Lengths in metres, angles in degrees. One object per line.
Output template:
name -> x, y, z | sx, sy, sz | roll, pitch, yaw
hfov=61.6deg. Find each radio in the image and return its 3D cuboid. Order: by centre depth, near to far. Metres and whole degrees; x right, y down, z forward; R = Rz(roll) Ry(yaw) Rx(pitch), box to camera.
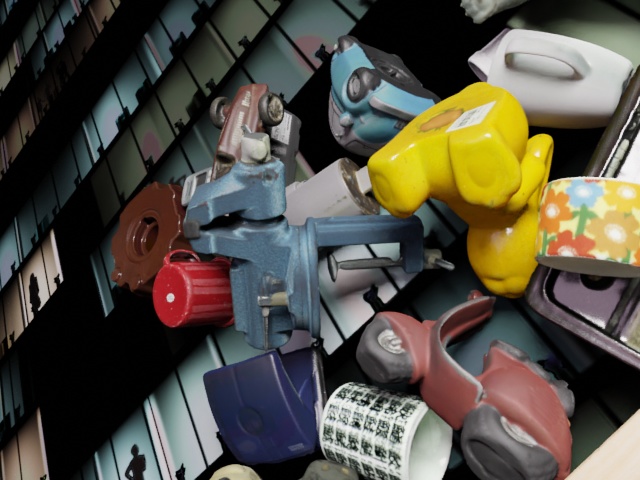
radio -> 0.260, -0.019, 0.393 | 0.131, 0.073, 0.229 | 29, 94, 42

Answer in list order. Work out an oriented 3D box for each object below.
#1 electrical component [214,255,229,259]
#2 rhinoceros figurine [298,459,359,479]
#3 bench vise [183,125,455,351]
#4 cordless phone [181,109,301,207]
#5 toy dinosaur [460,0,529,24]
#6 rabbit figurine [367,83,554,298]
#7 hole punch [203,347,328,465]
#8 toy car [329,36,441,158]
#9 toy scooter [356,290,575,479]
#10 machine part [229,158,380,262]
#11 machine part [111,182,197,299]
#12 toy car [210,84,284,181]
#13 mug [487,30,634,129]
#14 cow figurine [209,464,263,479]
electrical component -> -0.127, 0.000, 0.738 | 0.094, 0.021, 0.063 | 15, 85, 41
rhinoceros figurine -> -0.012, 0.282, 0.470 | 0.073, 0.112, 0.190 | 15, 95, 2
bench vise -> 0.000, 0.002, 0.519 | 0.129, 0.241, 0.223 | -103, 11, -76
cordless phone -> -0.122, -0.113, 0.736 | 0.184, 0.088, 0.146 | -8, 70, 42
toy dinosaur -> 0.264, -0.252, 0.442 | 0.405, 0.131, 0.192 | 29, 59, 27
rabbit figurine -> 0.139, -0.035, 0.460 | 0.122, 0.173, 0.162 | -17, 21, 38
hole punch -> -0.057, 0.178, 0.577 | 0.142, 0.092, 0.116 | -23, 65, 28
toy car -> 0.053, -0.147, 0.593 | 0.103, 0.109, 0.162 | -59, 37, 30
toy scooter -> 0.133, 0.105, 0.441 | 0.184, 0.135, 0.075 | 37, 139, 25
machine part -> -0.019, -0.019, 0.620 | 0.243, 0.079, 0.079 | -30, 58, 27
machine part -> -0.250, -0.002, 0.817 | 0.179, 0.056, 0.179 | -15, 64, 34
toy car -> -0.099, -0.086, 0.612 | 0.089, 0.053, 0.202 | 5, 81, 33
mug -> 0.208, -0.141, 0.464 | 0.107, 0.109, 0.080 | 20, 83, 29
cow figurine -> -0.135, 0.315, 0.594 | 0.195, 0.085, 0.127 | -44, 58, 22
